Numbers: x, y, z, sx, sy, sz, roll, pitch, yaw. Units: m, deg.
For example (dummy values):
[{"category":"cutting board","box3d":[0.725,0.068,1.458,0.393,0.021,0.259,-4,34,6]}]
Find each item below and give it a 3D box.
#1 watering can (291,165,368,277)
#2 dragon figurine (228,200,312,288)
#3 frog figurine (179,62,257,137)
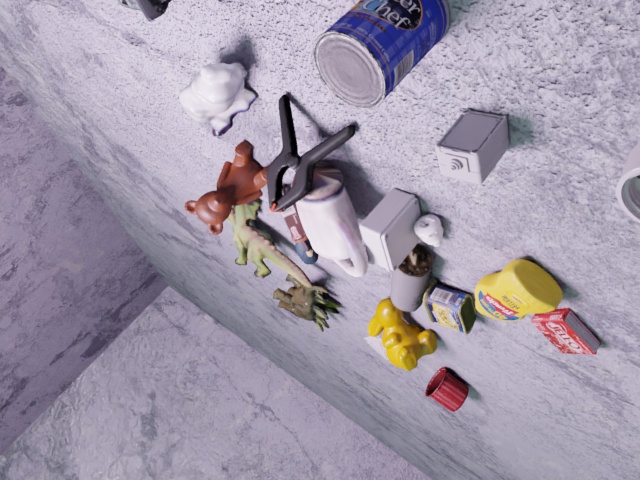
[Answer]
[{"category":"watering can","box3d":[0.003,-0.054,1.065,0.104,0.220,0.352,-25,27,-11]},{"category":"dragon figurine","box3d":[-0.186,-0.027,1.449,0.413,0.237,0.124,23,52,35]},{"category":"frog figurine","box3d":[-0.198,-0.282,0.947,0.137,0.124,0.157,-26,-17,3]}]
